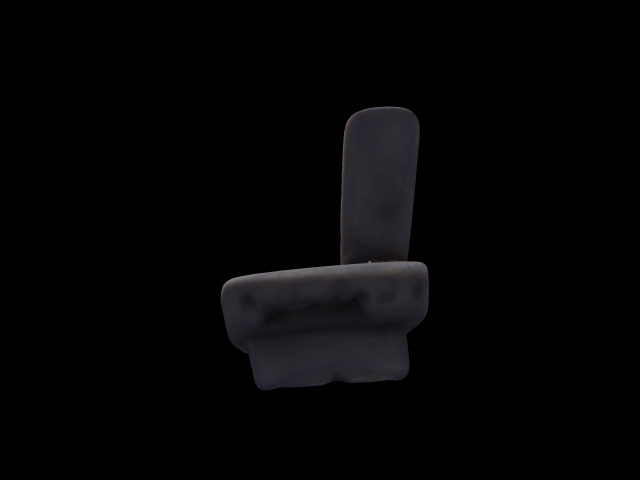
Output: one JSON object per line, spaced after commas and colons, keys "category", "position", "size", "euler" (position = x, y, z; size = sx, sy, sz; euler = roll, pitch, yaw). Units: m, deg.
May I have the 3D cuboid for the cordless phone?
{"category": "cordless phone", "position": [0.004, 0.001, 0.400], "size": [0.148, 0.185, 0.094], "euler": [-5, 19, -14]}
